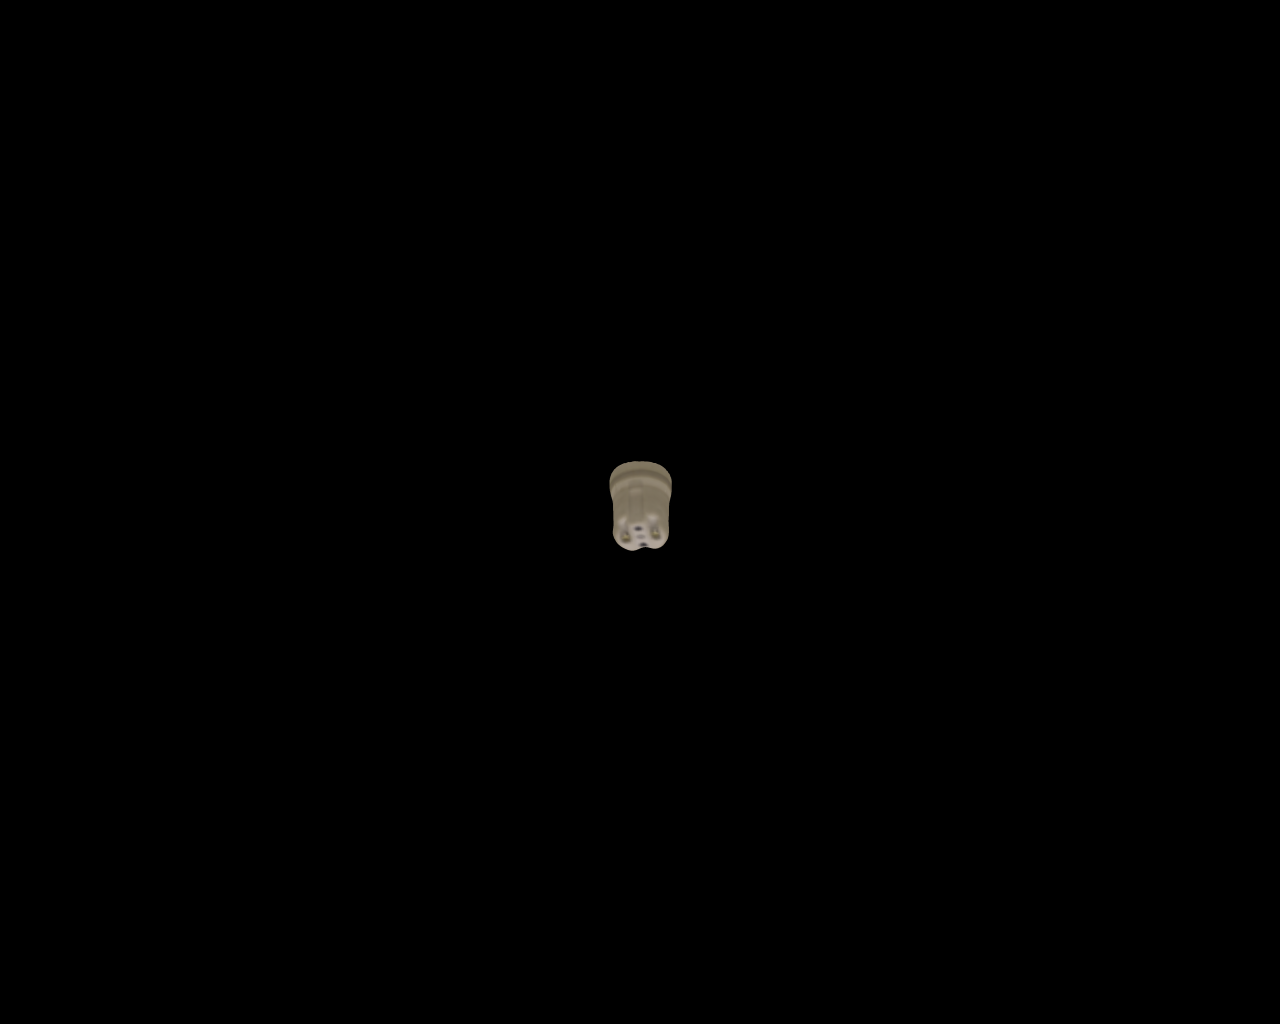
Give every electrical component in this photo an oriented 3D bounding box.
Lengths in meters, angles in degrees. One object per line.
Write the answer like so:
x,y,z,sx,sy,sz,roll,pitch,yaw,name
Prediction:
0.001,-0.003,0.650,0.040,0.046,0.040,0,-35,0,electrical component
